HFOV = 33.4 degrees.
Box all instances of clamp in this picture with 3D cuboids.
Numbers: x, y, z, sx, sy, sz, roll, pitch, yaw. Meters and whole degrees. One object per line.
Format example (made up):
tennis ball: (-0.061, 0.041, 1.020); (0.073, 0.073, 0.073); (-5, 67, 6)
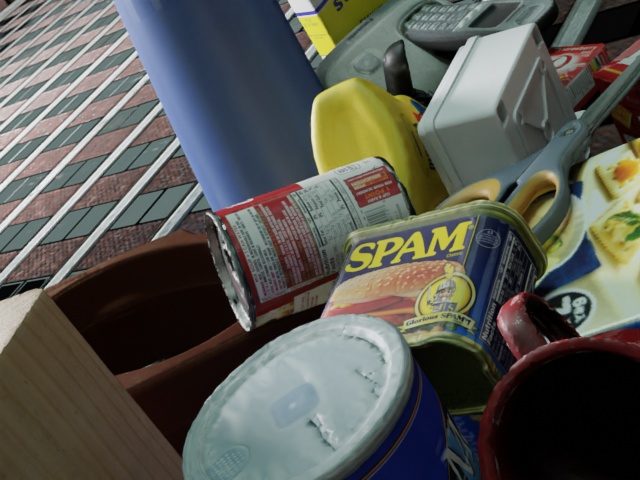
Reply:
clamp: (0.086, -0.096, 0.802); (0.172, 0.120, 0.039); (123, 149, -66)

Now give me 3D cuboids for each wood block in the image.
wood block: (-0.117, 0.135, 0.499); (0.091, 0.206, 0.090); (-19, 29, 28)

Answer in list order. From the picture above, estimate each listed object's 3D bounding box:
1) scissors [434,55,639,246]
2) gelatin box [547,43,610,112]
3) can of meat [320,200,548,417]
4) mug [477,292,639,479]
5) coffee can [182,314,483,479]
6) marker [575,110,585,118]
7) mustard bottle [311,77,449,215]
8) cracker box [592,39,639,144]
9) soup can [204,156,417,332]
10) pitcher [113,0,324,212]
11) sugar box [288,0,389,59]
scissors: (0.125, -0.050, 0.610); (0.096, 0.016, 0.201); (-9, 33, 42)
gelatin box: (0.167, -0.117, 0.815); (0.073, 0.030, 0.089); (-44, 28, -22)
can of meat: (0.048, 0.036, 0.502); (0.102, 0.057, 0.083); (-13, 38, 36)
mug: (0.114, 0.071, 0.437); (0.093, 0.117, 0.081); (-43, -16, 22)
coffee can: (0.023, 0.116, 0.447); (0.103, 0.140, 0.103); (-26, 26, 14)
marker: (0.141, -0.073, 0.781); (0.121, 0.020, 0.020); (-11, 34, 39)
mustard bottle: (0.058, -0.051, 0.719); (0.058, 0.096, 0.191); (-24, -8, 20)
cracker box: (0.295, -0.123, 0.631); (0.213, 0.072, 0.164); (-37, 25, -5)
soup can: (-0.004, 0.001, 0.582); (0.102, 0.068, 0.069); (-20, 23, -13)
pitcher: (-0.068, -0.124, 0.852); (0.149, 0.243, 0.144); (-3, 35, 38)
sugar box: (0.032, -0.207, 0.958); (0.093, 0.176, 0.048); (-42, 27, -18)
